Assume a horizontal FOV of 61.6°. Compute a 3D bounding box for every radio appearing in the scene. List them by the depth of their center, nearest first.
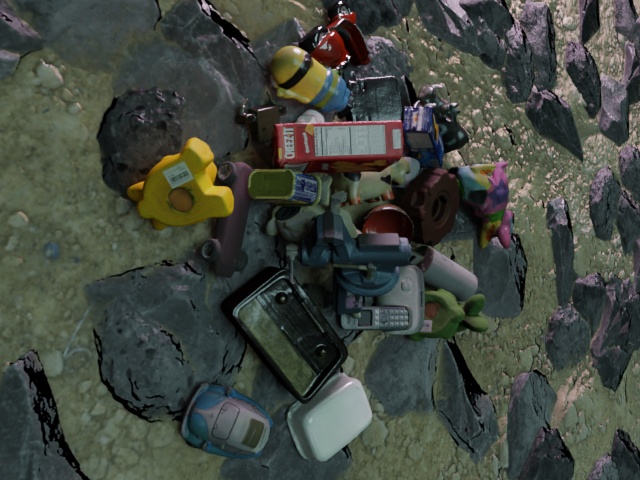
[{"bbox_3d":[-0.058,0.164,0.961,0.131,0.073,0.229,-42,112,-20],"label":"radio"}]

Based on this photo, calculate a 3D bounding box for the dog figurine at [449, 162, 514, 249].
[{"bbox_3d":[0.407,-0.080,1.326,0.191,0.109,0.219,-13,96,-38],"label":"dog figurine"}]

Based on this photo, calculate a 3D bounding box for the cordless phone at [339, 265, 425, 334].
[{"bbox_3d":[0.123,0.122,1.117,0.184,0.089,0.146,2,85,-21],"label":"cordless phone"}]

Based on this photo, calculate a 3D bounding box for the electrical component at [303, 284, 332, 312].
[{"bbox_3d":[-0.014,0.118,1.041,0.094,0.021,0.063,11,80,-37],"label":"electrical component"}]

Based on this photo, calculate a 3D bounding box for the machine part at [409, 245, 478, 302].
[{"bbox_3d":[0.284,0.078,1.235,0.243,0.079,0.079,30,69,-31],"label":"machine part"}]

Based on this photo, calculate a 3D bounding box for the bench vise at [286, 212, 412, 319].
[{"bbox_3d":[0.047,0.063,0.974,0.224,0.129,0.240,-8,135,-9],"label":"bench vise"}]

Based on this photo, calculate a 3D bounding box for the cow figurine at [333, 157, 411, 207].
[{"bbox_3d":[0.110,-0.141,1.124,0.195,0.086,0.127,-13,98,-35],"label":"cow figurine"}]

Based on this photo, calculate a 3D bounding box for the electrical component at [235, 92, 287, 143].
[{"bbox_3d":[-0.105,-0.225,0.993,0.102,0.045,0.078,-31,132,-32],"label":"electrical component"}]

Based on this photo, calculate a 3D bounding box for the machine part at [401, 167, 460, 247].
[{"bbox_3d":[0.253,-0.074,1.208,0.179,0.056,0.179,-20,118,-44],"label":"machine part"}]

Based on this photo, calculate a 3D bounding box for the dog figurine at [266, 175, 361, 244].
[{"bbox_3d":[0.001,-0.002,1.029,0.172,0.121,0.190,-20,126,2],"label":"dog figurine"}]

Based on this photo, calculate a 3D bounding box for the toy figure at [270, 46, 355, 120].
[{"bbox_3d":[-0.012,-0.303,1.031,0.180,0.089,0.082,23,40,-23],"label":"toy figure"}]

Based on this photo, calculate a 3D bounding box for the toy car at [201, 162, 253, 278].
[{"bbox_3d":[-0.154,-0.037,0.928,0.089,0.053,0.202,28,69,-58],"label":"toy car"}]

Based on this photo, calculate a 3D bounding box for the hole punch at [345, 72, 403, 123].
[{"bbox_3d":[0.105,-0.279,1.139,0.116,0.092,0.142,-6,92,-10],"label":"hole punch"}]

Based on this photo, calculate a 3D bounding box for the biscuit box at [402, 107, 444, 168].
[{"bbox_3d":[0.228,-0.219,1.172,0.202,0.059,0.063,35,60,-66],"label":"biscuit box"}]

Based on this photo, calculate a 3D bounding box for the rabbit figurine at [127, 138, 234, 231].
[{"bbox_3d":[-0.211,-0.079,0.843,0.162,0.173,0.121,-32,111,12],"label":"rabbit figurine"}]

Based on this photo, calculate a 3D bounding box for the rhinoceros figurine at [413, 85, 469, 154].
[{"bbox_3d":[0.276,-0.275,1.241,0.190,0.112,0.073,43,65,-35],"label":"rhinoceros figurine"}]

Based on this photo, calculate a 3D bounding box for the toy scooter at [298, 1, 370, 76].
[{"bbox_3d":[0.041,-0.392,1.098,0.135,0.075,0.184,49,55,-24],"label":"toy scooter"}]

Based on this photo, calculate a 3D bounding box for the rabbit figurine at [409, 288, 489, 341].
[{"bbox_3d":[0.296,0.162,1.208,0.170,0.159,0.121,15,67,-51],"label":"rabbit figurine"}]

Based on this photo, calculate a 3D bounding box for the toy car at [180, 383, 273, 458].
[{"bbox_3d":[-0.139,0.308,0.882,0.161,0.103,0.109,36,67,-27],"label":"toy car"}]
